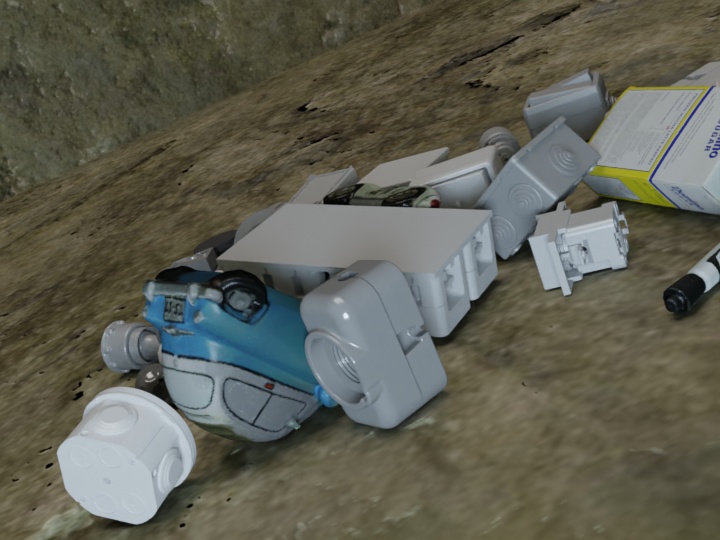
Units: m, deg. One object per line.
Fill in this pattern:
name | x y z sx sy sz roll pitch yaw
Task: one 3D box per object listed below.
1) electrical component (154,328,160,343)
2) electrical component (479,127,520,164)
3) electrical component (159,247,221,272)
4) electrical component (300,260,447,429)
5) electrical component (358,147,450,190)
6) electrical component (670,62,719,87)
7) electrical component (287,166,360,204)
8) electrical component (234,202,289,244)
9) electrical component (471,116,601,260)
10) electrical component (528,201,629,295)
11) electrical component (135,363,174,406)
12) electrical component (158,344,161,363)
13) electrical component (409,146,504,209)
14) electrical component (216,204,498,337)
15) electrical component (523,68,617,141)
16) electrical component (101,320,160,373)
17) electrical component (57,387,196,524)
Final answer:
electrical component | -0.107 0.036 0.938 0.138 0.052 0.074 -10 21 35
electrical component | 0.145 -0.122 1.106 0.040 0.040 0.078 -21 17 7
electrical component | -0.157 0.015 1.060 0.066 0.055 0.048 -20 17 10
electrical component | 0.005 0.049 0.677 0.059 0.095 0.054 -34 20 -30
electrical component | 0.044 -0.078 1.091 0.100 0.048 0.100 -11 21 36
electrical component | 0.310 -0.144 0.933 0.095 0.053 0.059 -31 19 -24
electrical component | -0.038 -0.055 1.118 0.062 0.061 0.096 -9 30 38
electrical component | -0.077 -0.024 1.034 0.080 0.080 0.051 -17 12 20
electrical component | 0.139 -0.064 0.866 0.100 0.048 0.099 -39 -11 -42
electrical component | 0.160 -0.020 0.776 0.064 0.042 0.081 -14 20 22
electrical component | -0.166 0.092 0.875 0.035 0.035 0.061 -28 16 -14
electrical component | -0.133 0.070 0.889 0.078 0.040 0.040 -5 25 45
electrical component | 0.086 -0.063 0.967 0.096 0.061 0.061 -18 18 18
electrical component | 0.000 0.000 0.830 0.186 0.060 0.105 4 29 30
electrical component | 0.221 -0.166 1.105 0.096 0.061 0.061 -17 18 21
electrical component | -0.200 0.069 0.977 0.062 0.048 0.048 -5 24 30
electrical component | -0.151 0.120 0.696 0.080 0.080 0.051 -14 24 28
